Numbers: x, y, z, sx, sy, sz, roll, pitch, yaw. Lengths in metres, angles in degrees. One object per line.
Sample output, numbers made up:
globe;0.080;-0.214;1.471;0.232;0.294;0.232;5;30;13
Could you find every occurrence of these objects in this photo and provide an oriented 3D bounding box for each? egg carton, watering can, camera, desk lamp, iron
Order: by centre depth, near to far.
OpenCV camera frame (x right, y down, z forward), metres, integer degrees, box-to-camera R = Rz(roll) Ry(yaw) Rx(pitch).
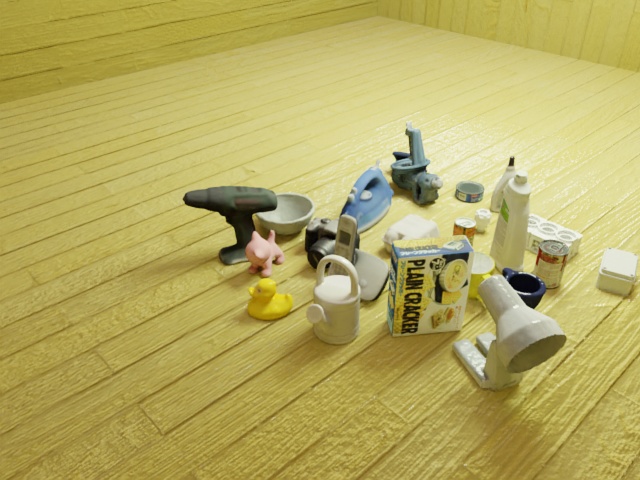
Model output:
desk lamp;0.347;0.186;1.080;0.118;0.214;0.202;-12;35;-17
watering can;0.034;0.121;1.198;0.100;0.194;0.173;5;34;8
camera;0.013;0.005;1.458;0.142;0.101;0.137;19;38;27
egg carton;0.241;-0.009;1.505;0.107;0.069;0.151;26;42;34
iron;0.118;-0.120;1.609;0.118;0.141;0.259;16;37;23

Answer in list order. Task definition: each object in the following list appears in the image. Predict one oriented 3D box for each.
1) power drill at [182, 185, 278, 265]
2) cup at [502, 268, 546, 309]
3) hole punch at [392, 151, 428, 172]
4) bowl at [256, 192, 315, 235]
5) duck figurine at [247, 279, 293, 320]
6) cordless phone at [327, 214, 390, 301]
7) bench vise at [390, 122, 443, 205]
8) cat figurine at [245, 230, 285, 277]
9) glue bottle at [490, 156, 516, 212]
power drill;-0.217;-0.045;1.438;0.230;0.208;0.075;-13;35;-18
cup;0.439;0.124;1.279;0.092;0.095;0.117;-13;35;-17
hole punch;0.292;-0.255;1.856;0.108;0.091;0.101;19;38;26
bowl;-0.096;-0.062;1.584;0.167;0.075;0.167;0;34;0
duck figurine;-0.114;0.126;1.290;0.104;0.086;0.077;-2;34;-3
cordless phone;0.091;0.040;1.329;0.147;0.185;0.094;20;39;28
bench vise;0.300;-0.231;1.704;0.206;0.220;0.122;27;42;35
cat figurine;-0.141;0.025;1.414;0.067;0.118;0.128;13;36;20
glue bottle;0.537;-0.160;1.636;0.078;0.173;0.037;2;34;5
